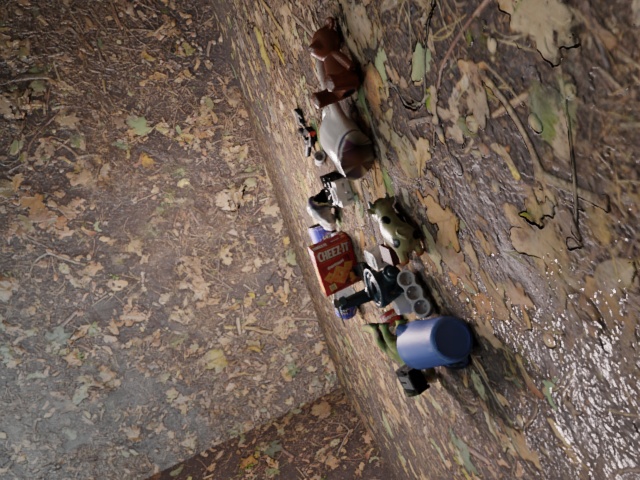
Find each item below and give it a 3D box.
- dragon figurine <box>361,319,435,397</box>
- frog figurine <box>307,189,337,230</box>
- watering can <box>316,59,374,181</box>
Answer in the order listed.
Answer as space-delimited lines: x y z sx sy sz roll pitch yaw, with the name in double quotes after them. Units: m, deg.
0.241 0.367 1.602 0.406 0.122 0.245 144 116 -69 "dragon figurine"
0.006 -0.105 2.078 0.139 0.124 0.155 37 140 33 "frog figurine"
0.056 -0.310 1.426 0.229 0.104 0.339 -124 16 -47 "watering can"
